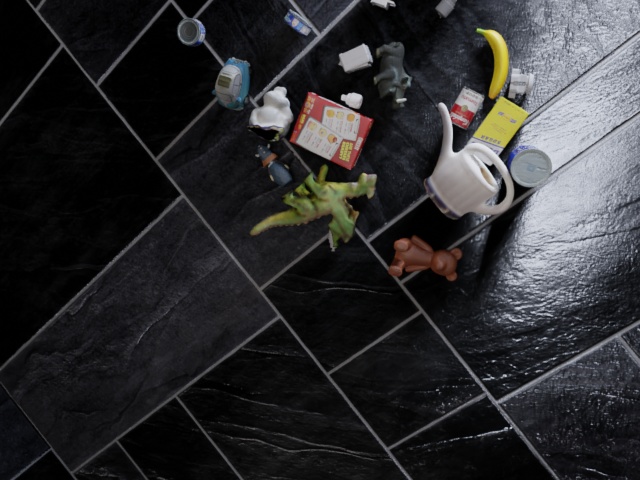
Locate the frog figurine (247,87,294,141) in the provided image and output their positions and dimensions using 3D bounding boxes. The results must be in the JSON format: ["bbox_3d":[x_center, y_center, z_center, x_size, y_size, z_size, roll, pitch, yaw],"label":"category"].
[{"bbox_3d":[-0.150,-0.397,1.618,0.137,0.121,0.162,0,66,25],"label":"frog figurine"}]

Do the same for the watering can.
[{"bbox_3d":[0.388,-0.200,1.464,0.348,0.105,0.221,51,124,1],"label":"watering can"}]

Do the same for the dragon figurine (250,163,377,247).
[{"bbox_3d":[0.005,-0.080,1.597,0.409,0.123,0.242,-43,93,6],"label":"dragon figurine"}]
